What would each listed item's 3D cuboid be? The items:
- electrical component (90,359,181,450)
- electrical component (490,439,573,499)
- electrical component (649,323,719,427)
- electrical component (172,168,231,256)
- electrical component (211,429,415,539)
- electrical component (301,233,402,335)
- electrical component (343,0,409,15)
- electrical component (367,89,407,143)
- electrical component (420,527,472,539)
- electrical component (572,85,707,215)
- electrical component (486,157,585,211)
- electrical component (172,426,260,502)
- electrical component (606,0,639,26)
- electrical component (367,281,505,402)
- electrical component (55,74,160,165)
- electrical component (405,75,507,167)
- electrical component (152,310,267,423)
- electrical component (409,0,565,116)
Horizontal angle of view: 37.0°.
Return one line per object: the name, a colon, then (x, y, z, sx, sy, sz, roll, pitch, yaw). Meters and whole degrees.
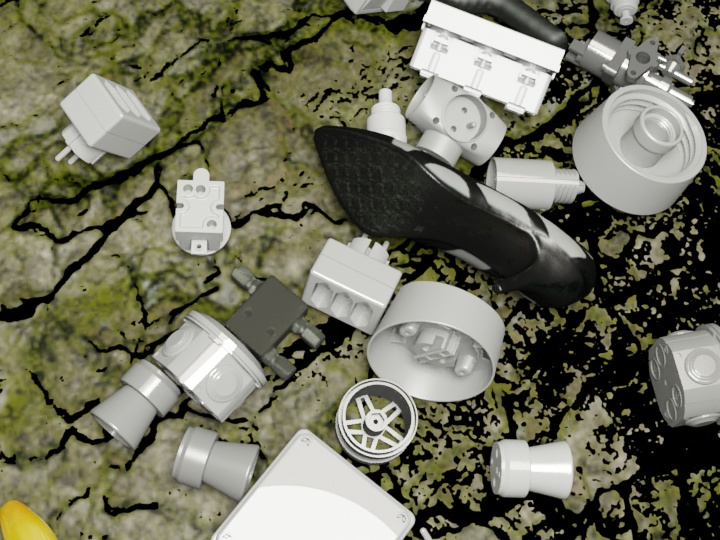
electrical component: (-0.169, 0.101, 0.816, 0.045, 0.045, 0.055, 38, 70, 8)
electrical component: (0.132, 0.154, 0.832, 0.055, 0.045, 0.045, 3, 69, -5)
electrical component: (0.268, 0.085, 0.856, 0.051, 0.080, 0.080, -9, 71, -4)
electrical component: (-0.128, -0.040, 0.868, 0.048, 0.055, 0.066, 2, 69, -6)
electrical component: (-0.035, 0.194, 0.790, 0.109, 0.056, 0.108, 37, 70, 8)
electrical component: (0.000, 0.000, 0.874, 0.066, 0.047, 0.076, 26, 55, 3)
electrical component: (0.019, -0.268, 0.956, 0.062, 0.096, 0.061, -20, 70, -45)
electrical component: (0.023, -0.128, 0.931, 0.035, 0.035, 0.061, 2, 67, -6)
electrical component: (0.057, 0.225, 0.786, 0.077, 0.044, 0.079, -36, 108, -18)
electrical component: (0.245, -0.109, 0.925, 0.108, 0.060, 0.108, 7, 62, -14)
electrical component: (0.152, -0.073, 0.920, 0.081, 0.043, 0.043, 3, 69, -6)
electrical component: (-0.108, 0.145, 0.806, 0.055, 0.045, 0.045, 18, 68, 1)
electrical component: (0.246, -0.265, 1.006, 0.040, 0.040, 0.078, 3, 69, -6)
electrical component: (0.061, 0.056, 0.835, 0.099, 0.099, 0.064, 24, 62, 2)
electrical component: (-0.218, -0.113, 0.885, 0.077, 0.066, 0.047, -39, 77, 11)
electrical component: (0.073, -0.112, 0.918, 0.077, 0.044, 0.079, 32, 82, -14)
electrical component: (-0.114, 0.073, 0.815, 0.080, 0.080, 0.051, 41, 76, 9)
electrical component: (0.109, -0.183, 0.942, 0.121, 0.078, 0.063, 21, 98, 1)
